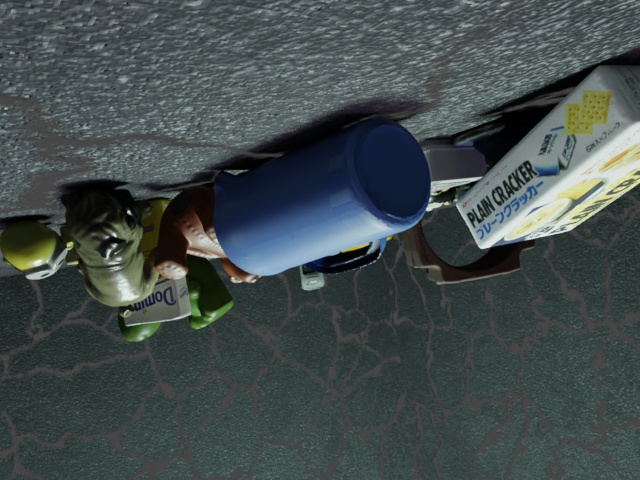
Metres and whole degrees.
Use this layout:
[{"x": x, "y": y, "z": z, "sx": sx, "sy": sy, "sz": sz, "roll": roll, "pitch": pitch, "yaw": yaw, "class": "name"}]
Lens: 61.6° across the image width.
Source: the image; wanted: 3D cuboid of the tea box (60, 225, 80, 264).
[{"x": -0.333, "y": -0.007, "z": 0.903, "sx": 0.170, "sy": 0.068, "sz": 0.098, "roll": -11, "pitch": 179, "yaw": 17, "class": "tea box"}]

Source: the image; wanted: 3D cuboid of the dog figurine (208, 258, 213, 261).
[{"x": -0.227, "y": -0.006, "z": 1.099, "sx": 0.219, "sy": 0.108, "sz": 0.191, "roll": -14, "pitch": 177, "yaw": -14, "class": "dog figurine"}]

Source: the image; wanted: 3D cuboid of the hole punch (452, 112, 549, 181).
[{"x": 0.239, "y": -0.100, "z": 0.650, "sx": 0.142, "sy": 0.092, "sz": 0.116, "roll": -5, "pitch": 173, "yaw": -32, "class": "hole punch"}]

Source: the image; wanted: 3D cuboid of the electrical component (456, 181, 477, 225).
[{"x": 0.298, "y": -0.089, "z": 0.996, "sx": 0.058, "sy": 0.115, "sz": 0.134, "roll": -16, "pitch": 175, "yaw": 38, "class": "electrical component"}]

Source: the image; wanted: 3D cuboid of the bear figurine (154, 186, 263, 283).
[{"x": -0.129, "y": 0.016, "z": 0.750, "sx": 0.120, "sy": 0.132, "sz": 0.195, "roll": -33, "pitch": 133, "yaw": 10, "class": "bear figurine"}]

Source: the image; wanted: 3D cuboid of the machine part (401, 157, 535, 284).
[{"x": 0.236, "y": -0.037, "z": 0.884, "sx": 0.201, "sy": 0.201, "sz": 0.087, "roll": -10, "pitch": -177, "yaw": -7, "class": "machine part"}]

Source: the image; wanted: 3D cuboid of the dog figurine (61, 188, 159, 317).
[{"x": -0.258, "y": 0.023, "z": 0.663, "sx": 0.121, "sy": 0.172, "sz": 0.191, "roll": -20, "pitch": -172, "yaw": -11, "class": "dog figurine"}]

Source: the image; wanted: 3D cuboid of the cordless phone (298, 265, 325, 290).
[{"x": -0.062, "y": 0.012, "z": 1.000, "sx": 0.147, "sy": 0.184, "sz": 0.089, "roll": -10, "pitch": -161, "yaw": -7, "class": "cordless phone"}]

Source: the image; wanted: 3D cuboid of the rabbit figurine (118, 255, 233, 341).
[{"x": -0.251, "y": 0.091, "z": 0.876, "sx": 0.170, "sy": 0.159, "sz": 0.121, "roll": -28, "pitch": -174, "yaw": -31, "class": "rabbit figurine"}]

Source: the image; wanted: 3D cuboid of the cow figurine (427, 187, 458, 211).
[{"x": 0.260, "y": -0.107, "z": 1.170, "sx": 0.167, "sy": 0.068, "sz": 0.098, "roll": -10, "pitch": 173, "yaw": -41, "class": "cow figurine"}]

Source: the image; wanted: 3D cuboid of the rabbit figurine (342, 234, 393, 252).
[{"x": 0.003, "y": -0.047, "z": 0.785, "sx": 0.173, "sy": 0.122, "sz": 0.162, "roll": 17, "pitch": 152, "yaw": -26, "class": "rabbit figurine"}]

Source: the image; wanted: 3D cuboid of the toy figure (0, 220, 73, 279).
[{"x": -0.430, "y": 0.014, "z": 0.805, "sx": 0.089, "sy": 0.082, "sz": 0.180, "roll": 29, "pitch": 169, "yaw": -25, "class": "toy figure"}]

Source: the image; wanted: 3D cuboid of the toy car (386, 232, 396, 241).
[{"x": 0.138, "y": -0.071, "z": 0.982, "sx": 0.103, "sy": 0.109, "sz": 0.161, "roll": -29, "pitch": 180, "yaw": 22, "class": "toy car"}]
